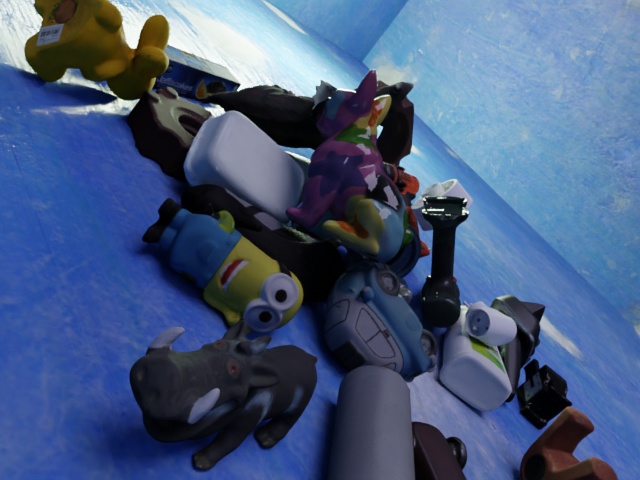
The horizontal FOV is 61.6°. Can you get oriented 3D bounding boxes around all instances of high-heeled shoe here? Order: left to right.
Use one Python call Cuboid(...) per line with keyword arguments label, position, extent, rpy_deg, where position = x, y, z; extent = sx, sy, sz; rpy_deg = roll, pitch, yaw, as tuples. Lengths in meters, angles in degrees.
Cuboid(label="high-heeled shoe", position=(-0.070, 0.009, 0.704), extent=(0.145, 0.086, 0.248), rpy_deg=(19, -16, 41))

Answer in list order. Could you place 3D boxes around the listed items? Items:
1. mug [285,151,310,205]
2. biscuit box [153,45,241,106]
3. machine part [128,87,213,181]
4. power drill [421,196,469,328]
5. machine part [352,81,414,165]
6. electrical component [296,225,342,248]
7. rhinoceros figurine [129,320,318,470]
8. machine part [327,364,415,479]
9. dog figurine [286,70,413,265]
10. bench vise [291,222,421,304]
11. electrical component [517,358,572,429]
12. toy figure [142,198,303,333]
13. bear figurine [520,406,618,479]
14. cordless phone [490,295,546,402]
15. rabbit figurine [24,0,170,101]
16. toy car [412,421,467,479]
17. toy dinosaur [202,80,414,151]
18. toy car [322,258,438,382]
Cuboid(label="mug", position=(-0.068, -0.107, 0.863), extent=(0.107, 0.080, 0.110), rpy_deg=(21, 7, -17))
Cuboid(label="biscuit box", position=(-0.237, -0.299, 0.982), extent=(0.059, 0.063, 0.202), rpy_deg=(50, 25, 20))
Cuboid(label="machine part", position=(-0.189, -0.147, 0.785), extent=(0.179, 0.056, 0.179), rpy_deg=(34, 24, -17))
Cuboid(label="power drill", position=(0.206, 0.032, 0.919), extent=(0.086, 0.207, 0.232), rpy_deg=(8, 20, 10))
Cuboid(label="machine part", position=(0.092, -0.215, 1.122), extent=(0.201, 0.200, 0.087), rpy_deg=(-28, 52, -18))
Cuboid(label="electrical component", position=(-0.002, -0.002, 0.763), extent=(0.063, 0.094, 0.021), rpy_deg=(50, 3, 23))
Cuboid(label="rhinoceros figurine", position=(-0.066, 0.116, 0.417), extent=(0.190, 0.112, 0.073), rpy_deg=(20, 31, -57))
Cuboid(label="machine part", position=(0.047, 0.195, 0.494), extent=(0.079, 0.079, 0.243), rpy_deg=(36, 24, -9))
Cuboid(label="dog figurine", position=(0.056, -0.097, 0.686), extent=(0.192, 0.219, 0.108), rpy_deg=(23, -2, 28))
Cuboid(label="bench vise", position=(0.070, 0.014, 0.816), extent=(0.223, 0.129, 0.241), rpy_deg=(26, 22, -26))
Cuboid(label="electrical component", position=(0.373, 0.252, 0.906), extent=(0.048, 0.075, 0.119), rpy_deg=(41, 19, 2))
Cuboid(label="toy figure", position=(-0.097, 0.026, 0.577), extent=(0.180, 0.082, 0.089), rpy_deg=(36, 25, -4))
Cuboid(label="bear figurine", position=(0.361, 0.325, 0.683), extent=(0.196, 0.132, 0.120), rpy_deg=(31, 27, -8))
Cuboid(label="cordless phone", position=(0.327, 0.203, 0.923), extent=(0.089, 0.146, 0.184), rpy_deg=(10, 54, 12))
Cuboid(label="rabbit figurine", position=(-0.281, -0.259, 0.736), extent=(0.173, 0.162, 0.122), rpy_deg=(55, 26, -63))
Cuboid(label="toy car", position=(0.127, 0.264, 0.521), extent=(0.089, 0.053, 0.202), rpy_deg=(23, 24, -27))
Cuboid(label="toy dinosaur", position=(-0.059, -0.200, 0.867), extent=(0.405, 0.131, 0.192), rpy_deg=(9, 1, 17))
Cuboid(label="toy car", position=(0.059, 0.113, 0.652), extent=(0.103, 0.109, 0.161), rpy_deg=(-27, 79, -40))
